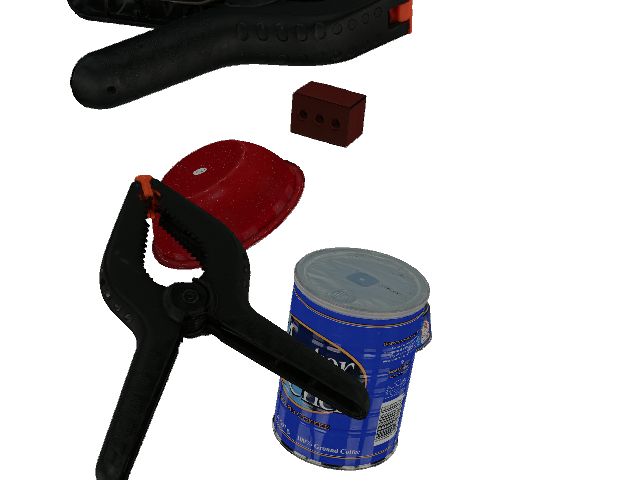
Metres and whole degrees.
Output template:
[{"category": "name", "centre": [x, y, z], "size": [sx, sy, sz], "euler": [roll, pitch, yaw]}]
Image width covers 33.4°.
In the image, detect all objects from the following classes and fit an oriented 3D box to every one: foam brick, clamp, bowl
[{"category": "foam brick", "centre": [0.009, -0.152, 1.280], "size": [0.078, 0.053, 0.051], "euler": [17, 32, 21]}, {"category": "clamp", "centre": [-0.039, -0.098, 0.493], "size": [0.171, 0.039, 0.120], "euler": [-5, 41, -1]}, {"category": "clamp", "centre": [-0.070, 0.046, 0.659], "size": [0.164, 0.210, 0.036], "euler": [-8, -33, -15]}, {"category": "bowl", "centre": [-0.099, -0.045, 0.996], "size": [0.162, 0.055, 0.162], "euler": [-21, 31, 14]}]

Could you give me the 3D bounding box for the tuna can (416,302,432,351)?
[{"category": "tuna can", "centre": [0.063, 0.078, 1.020], "size": [0.086, 0.034, 0.086], "euler": [-5, 23, 2]}]

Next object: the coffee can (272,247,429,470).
[{"category": "coffee can", "centre": [0.022, 0.090, 0.825], "size": [0.102, 0.140, 0.103], "euler": [7, 25, -4]}]
